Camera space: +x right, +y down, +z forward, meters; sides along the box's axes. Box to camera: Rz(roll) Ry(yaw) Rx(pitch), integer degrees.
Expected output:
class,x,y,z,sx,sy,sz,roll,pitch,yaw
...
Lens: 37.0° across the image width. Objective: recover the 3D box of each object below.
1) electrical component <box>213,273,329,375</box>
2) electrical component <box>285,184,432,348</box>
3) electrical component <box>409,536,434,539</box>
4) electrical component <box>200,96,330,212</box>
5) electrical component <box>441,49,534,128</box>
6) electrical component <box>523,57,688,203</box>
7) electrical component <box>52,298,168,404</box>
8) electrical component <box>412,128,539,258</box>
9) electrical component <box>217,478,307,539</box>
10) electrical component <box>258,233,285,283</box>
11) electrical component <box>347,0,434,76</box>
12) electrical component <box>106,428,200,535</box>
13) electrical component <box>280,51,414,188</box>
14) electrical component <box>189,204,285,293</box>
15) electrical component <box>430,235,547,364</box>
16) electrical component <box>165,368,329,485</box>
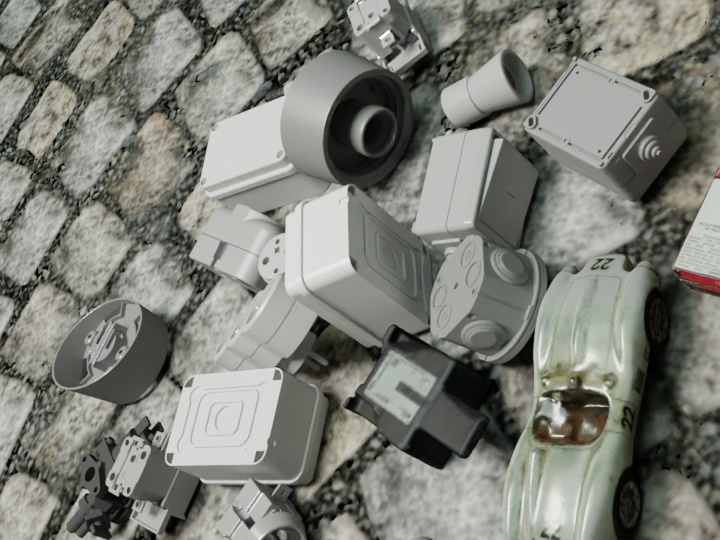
class,x,y,z,sx,sy,sz,roll,pitch,yaw
electrical component,-0.059,0.056,0.834,0.052,0.074,0.138,-62,10,-28
electrical component,0.000,0.000,0.785,0.057,0.113,0.078,-22,52,28
electrical component,0.053,0.206,0.660,0.043,0.043,0.081,-53,42,3
electrical component,-0.083,-0.102,0.966,0.113,0.057,0.078,-14,56,36
electrical component,0.096,-0.138,0.837,0.065,0.044,0.044,-24,51,37
electrical component,0.171,-0.090,0.722,0.061,0.061,0.096,-53,42,3
electrical component,-0.226,0.073,0.984,0.099,0.064,0.099,-22,52,31
electrical component,0.084,-0.046,0.774,0.061,0.062,0.096,-6,62,41
electrical component,-0.069,0.189,0.782,0.066,0.048,0.055,-55,34,1
electrical component,-0.049,0.000,0.873,0.045,0.055,0.045,-22,52,32
electrical component,0.025,-0.209,0.929,0.042,0.064,0.081,-35,46,20
electrical component,-0.167,0.167,0.871,0.042,0.064,0.081,10,73,46
electrical component,-0.004,-0.118,0.870,0.060,0.108,0.108,27,85,42
electrical component,-0.095,-0.018,0.927,0.095,0.054,0.059,20,80,47
electrical component,0.086,0.019,0.724,0.080,0.051,0.080,-54,24,37
electrical component,-0.086,0.123,0.830,0.113,0.057,0.078,-9,59,39
